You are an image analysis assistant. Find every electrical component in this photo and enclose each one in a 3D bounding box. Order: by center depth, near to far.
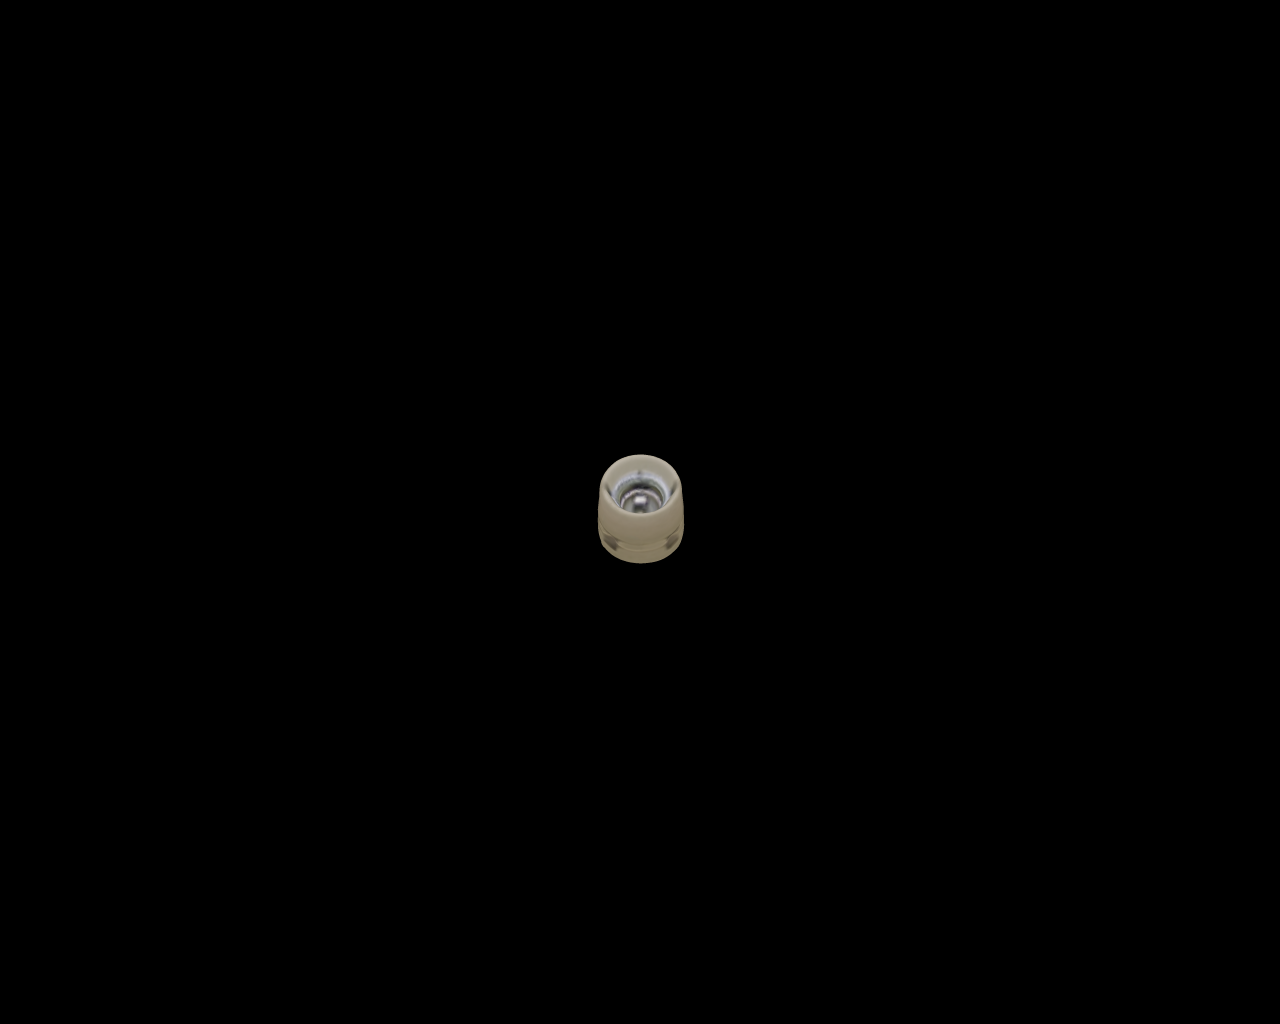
[{"bbox_3d":[0.001,-0.003,0.650,0.055,0.055,0.047,0,-37,0],"label":"electrical component"}]
